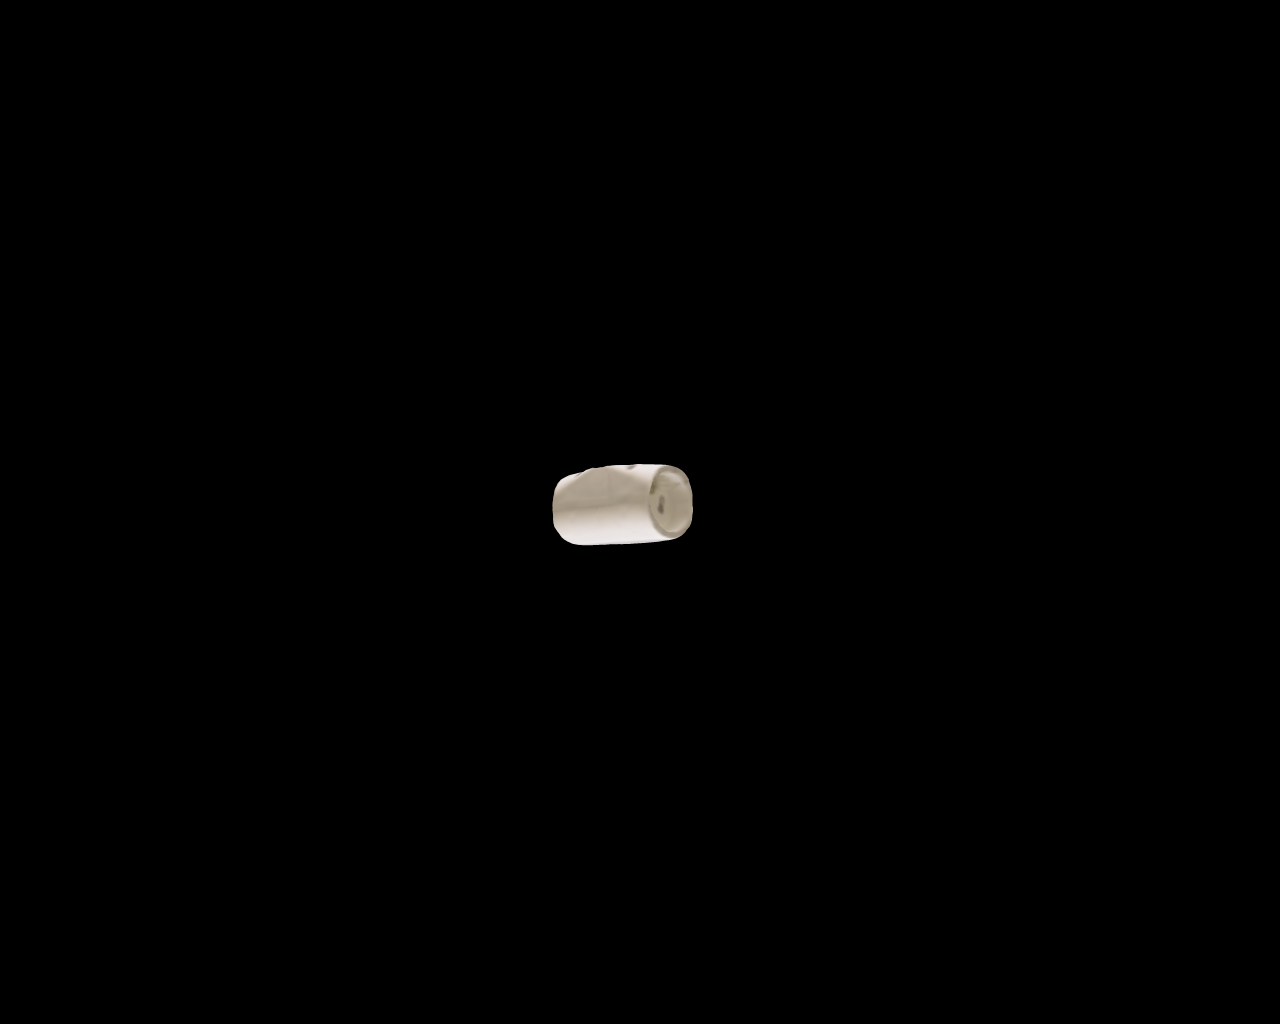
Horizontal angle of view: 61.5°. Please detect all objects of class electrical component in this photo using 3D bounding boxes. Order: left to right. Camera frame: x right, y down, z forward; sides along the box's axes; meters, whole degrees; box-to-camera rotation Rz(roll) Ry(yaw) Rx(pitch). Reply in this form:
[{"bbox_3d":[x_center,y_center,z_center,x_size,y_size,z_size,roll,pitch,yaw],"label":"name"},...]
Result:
[{"bbox_3d":[0.001,-0.003,0.650,0.077,0.044,0.079,-5,-8,40],"label":"electrical component"}]
